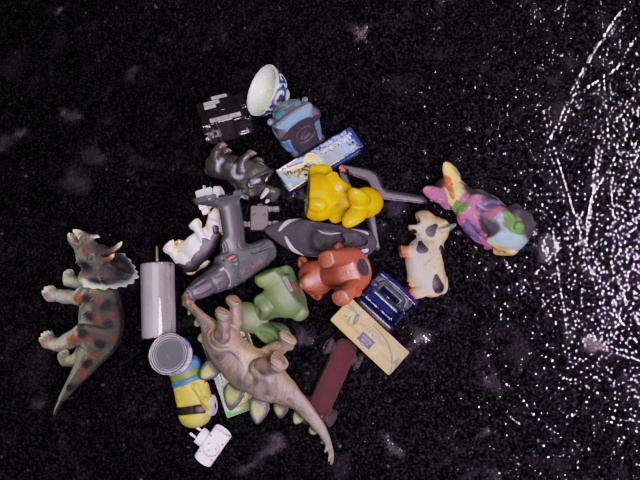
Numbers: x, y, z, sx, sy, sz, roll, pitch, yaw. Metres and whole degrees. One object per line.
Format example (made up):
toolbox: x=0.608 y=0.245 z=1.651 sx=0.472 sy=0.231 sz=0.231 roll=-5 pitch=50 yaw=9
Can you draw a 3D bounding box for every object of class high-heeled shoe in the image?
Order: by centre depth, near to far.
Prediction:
high-heeled shoe: x=-0.002 y=-0.004 z=1.170 sx=0.249 sy=0.145 sz=0.086 roll=5 pitch=89 yaw=-1

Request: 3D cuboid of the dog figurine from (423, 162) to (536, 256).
dog figurine: x=0.333 y=-0.071 z=1.158 sx=0.219 sy=0.191 sz=0.108 roll=37 pitch=92 yaw=-9

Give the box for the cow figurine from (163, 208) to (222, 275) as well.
cow figurine: x=-0.263 y=-0.001 z=1.222 sx=0.167 sy=0.068 sz=0.098 roll=-40 pitch=89 yaw=1

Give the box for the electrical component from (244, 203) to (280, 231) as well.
electrical component: x=-0.140 y=-0.053 z=1.247 sx=0.094 sy=0.021 sz=0.063 roll=-2 pitch=83 yaw=3

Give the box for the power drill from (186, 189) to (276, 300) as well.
power drill: x=-0.206 y=0.001 z=1.150 sx=0.232 sy=0.086 sz=0.207 roll=-18 pitch=91 yaw=-39

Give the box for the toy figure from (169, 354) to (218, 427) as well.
toy figure: x=-0.287 y=0.319 z=1.179 sx=0.089 sy=0.082 sz=0.180 roll=-24 pitch=87 yaw=10

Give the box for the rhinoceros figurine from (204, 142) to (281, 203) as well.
rhinoceros figurine: x=-0.176 y=-0.151 z=1.235 sx=0.190 sy=0.073 sz=0.112 roll=25 pitch=83 yaw=5

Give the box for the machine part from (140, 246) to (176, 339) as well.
machine part: x=-0.363 y=0.135 z=1.206 sx=0.079 sy=0.079 sz=0.243 roll=-4 pitch=84 yaw=2

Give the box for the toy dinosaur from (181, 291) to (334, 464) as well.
toy dinosaur: x=-0.128 y=0.274 z=1.121 sx=0.472 sy=0.105 sz=0.198 roll=39 pitch=121 yaw=11

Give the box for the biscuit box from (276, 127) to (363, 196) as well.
biscuit box: x=0.001 y=-0.180 z=1.236 sx=0.203 sy=0.063 sz=0.059 roll=-32 pitch=84 yaw=-1

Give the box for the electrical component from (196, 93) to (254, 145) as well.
electrical component: x=-0.220 y=-0.283 z=1.233 sx=0.115 sy=0.058 sz=0.134 roll=-13 pitch=45 yaw=-8

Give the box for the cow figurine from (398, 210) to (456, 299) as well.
cow figurine: x=0.240 y=0.029 z=1.190 sx=0.127 sy=0.085 sz=0.194 roll=-7 pitch=86 yaw=-1

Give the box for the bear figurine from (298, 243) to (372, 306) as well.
bear figurine: x=0.008 y=0.077 z=1.133 sx=0.196 sy=0.132 sz=0.120 roll=-15 pitch=94 yaw=41

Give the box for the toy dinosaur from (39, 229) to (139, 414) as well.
toy dinosaur: x=-0.499 y=0.177 z=1.184 sx=0.192 sy=0.131 sz=0.404 roll=-1 pitch=92 yaw=11

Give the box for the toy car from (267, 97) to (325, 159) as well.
toy car: x=-0.055 y=-0.263 z=1.212 sx=0.109 sy=0.161 sz=0.103 roll=-33 pitch=64 yaw=0

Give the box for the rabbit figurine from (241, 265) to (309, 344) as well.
rabbit figurine: x=-0.116 y=0.155 z=1.190 sx=0.170 sy=0.121 sz=0.159 roll=-31 pitch=91 yaw=14

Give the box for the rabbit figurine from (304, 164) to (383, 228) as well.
rabbit figurine: x=0.058 y=-0.090 z=1.154 sx=0.173 sy=0.162 sz=0.121 roll=8 pitch=101 yaw=-12

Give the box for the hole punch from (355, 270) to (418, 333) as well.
hole punch: x=0.144 y=0.131 z=1.164 sx=0.142 sy=0.115 sz=0.092 roll=39 pitch=91 yaw=7

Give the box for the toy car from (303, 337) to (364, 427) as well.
toy car: x=0.021 y=0.312 z=1.180 sx=0.089 sy=0.053 sz=0.202 roll=26 pitch=81 yaw=-5

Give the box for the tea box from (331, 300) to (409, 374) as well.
tea box: x=0.105 y=0.206 z=1.167 sx=0.170 sy=0.098 sz=0.068 roll=42 pitch=86 yaw=8
